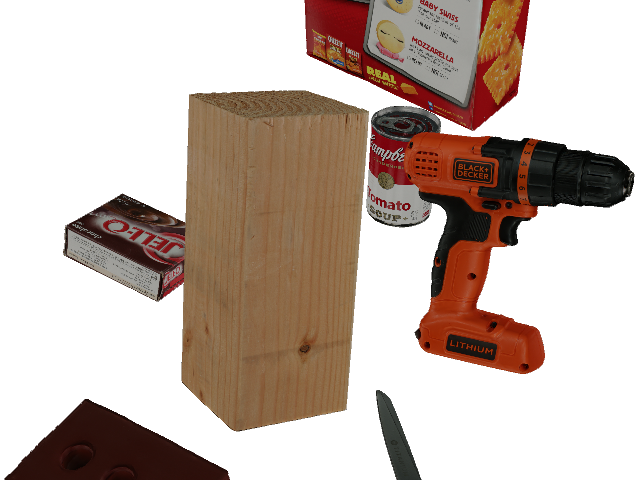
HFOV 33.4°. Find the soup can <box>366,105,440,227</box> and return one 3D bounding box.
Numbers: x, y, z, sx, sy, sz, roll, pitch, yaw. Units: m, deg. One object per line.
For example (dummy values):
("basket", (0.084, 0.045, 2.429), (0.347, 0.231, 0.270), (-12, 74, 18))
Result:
("soup can", (0.081, -0.073, 1.058), (0.068, 0.102, 0.068), (2, 34, -1))

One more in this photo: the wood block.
("wood block", (-0.034, 0.009, 0.713), (0.090, 0.206, 0.090), (-6, 19, -30))

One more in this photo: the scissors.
("scissors", (0.073, 0.153, 0.596), (0.096, 0.016, 0.201), (7, 32, 3))

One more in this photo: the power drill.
("power drill", (0.152, 0.009, 0.866), (0.185, 0.188, 0.057), (10, 15, 28))

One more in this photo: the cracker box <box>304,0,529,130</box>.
("cracker box", (0.068, -0.206, 0.760), (0.164, 0.214, 0.072), (30, 51, 29))

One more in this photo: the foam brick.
("foam brick", (-0.079, 0.112, 0.436), (0.078, 0.051, 0.052), (20, 45, 25))

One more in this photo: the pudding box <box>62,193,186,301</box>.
("pudding box", (-0.172, 0.005, 1.010), (0.114, 0.039, 0.089), (22, 30, 18))
